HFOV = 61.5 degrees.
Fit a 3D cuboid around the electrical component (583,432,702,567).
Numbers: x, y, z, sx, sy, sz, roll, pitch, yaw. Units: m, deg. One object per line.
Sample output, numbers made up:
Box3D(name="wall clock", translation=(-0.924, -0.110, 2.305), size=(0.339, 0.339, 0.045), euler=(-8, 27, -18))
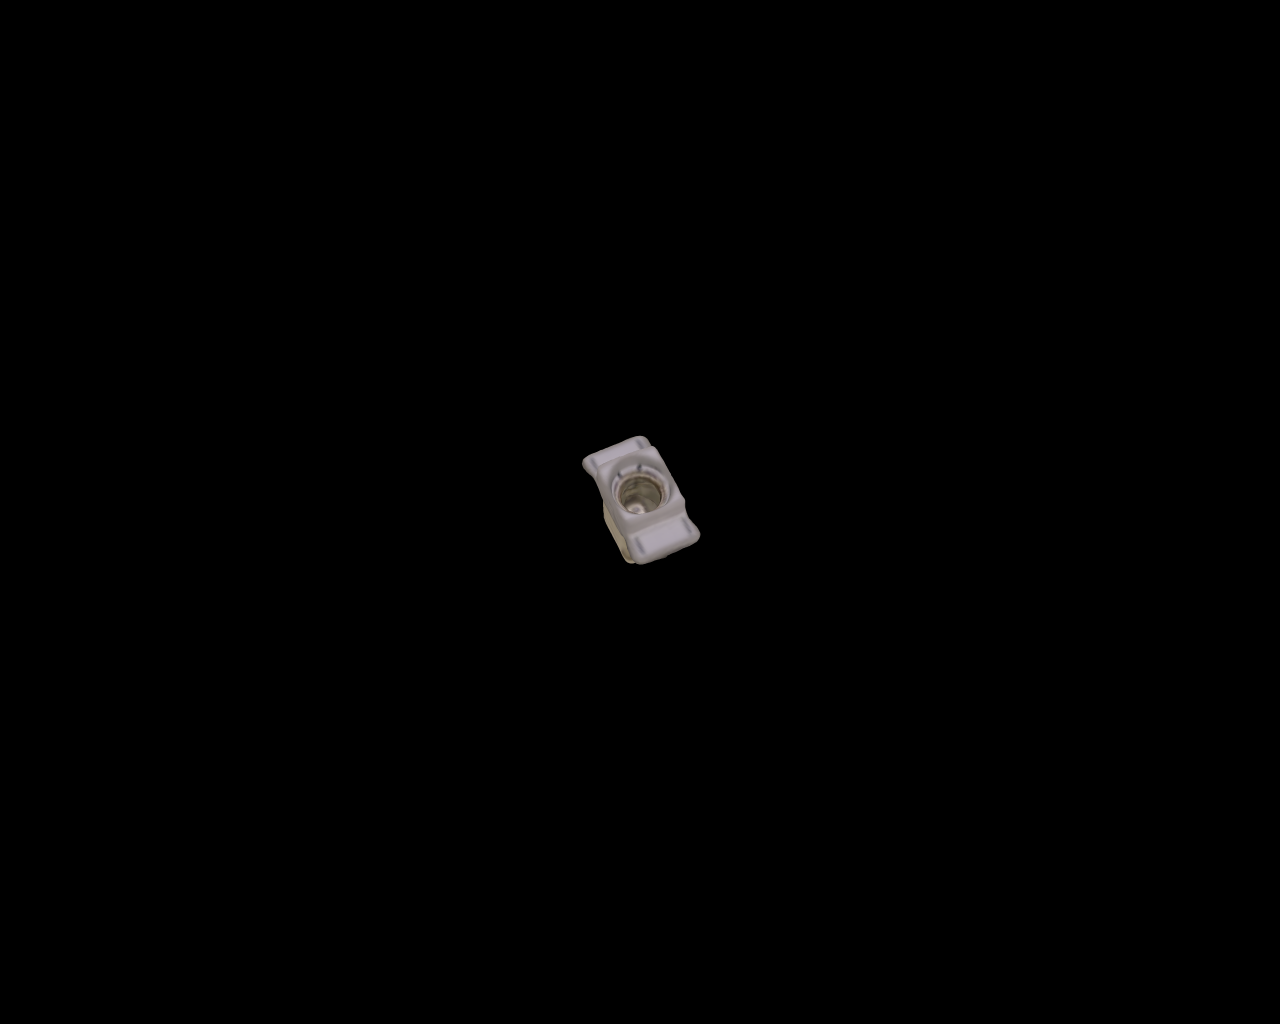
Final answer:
Box3D(name="electrical component", translation=(0.001, -0.003, 0.650), size=(0.042, 0.081, 0.063), euler=(-21, -28, -12))
